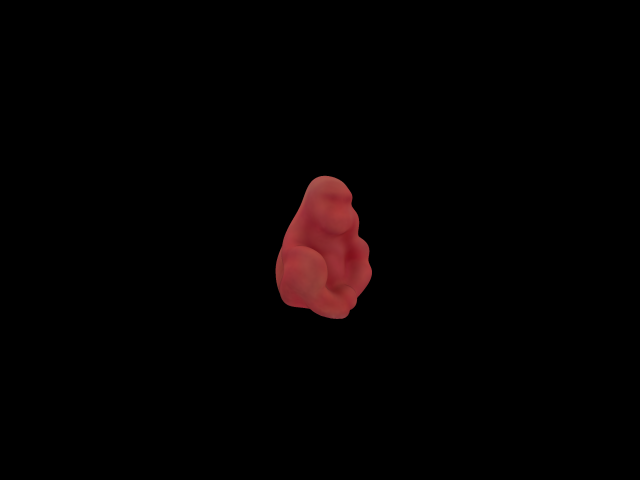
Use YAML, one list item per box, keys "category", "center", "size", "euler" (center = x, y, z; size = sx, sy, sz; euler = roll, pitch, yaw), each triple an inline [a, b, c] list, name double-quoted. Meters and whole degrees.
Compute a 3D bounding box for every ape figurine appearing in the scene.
- category: "ape figurine"
  center: [0.004, 0.001, 0.400]
  size: [0.078, 0.092, 0.075]
  euler: [-5, 8, -35]
